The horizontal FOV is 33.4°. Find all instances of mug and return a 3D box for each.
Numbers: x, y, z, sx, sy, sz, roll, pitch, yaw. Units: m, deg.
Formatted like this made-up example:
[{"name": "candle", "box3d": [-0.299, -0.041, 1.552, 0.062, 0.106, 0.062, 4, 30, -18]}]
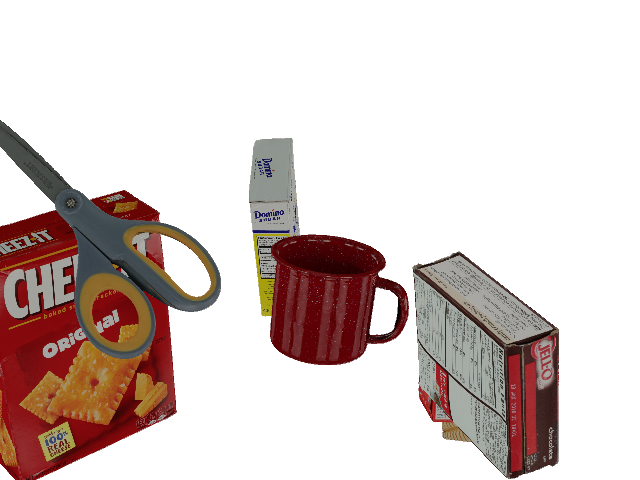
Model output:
[{"name": "mug", "box3d": [0.014, 0.051, 0.865, 0.117, 0.081, 0.093, 10, 20, 10]}]

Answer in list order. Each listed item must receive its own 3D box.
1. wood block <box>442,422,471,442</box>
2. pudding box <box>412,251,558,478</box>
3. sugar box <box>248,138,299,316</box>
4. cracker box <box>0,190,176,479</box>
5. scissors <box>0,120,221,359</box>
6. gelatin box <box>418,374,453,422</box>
[{"name": "wood block", "box3d": [0.244, 0.210, 1.544, 0.091, 0.090, 0.205, 3, 16, 20]}, {"name": "pudding box", "box3d": [0.095, 0.070, 0.625, 0.039, 0.090, 0.114, -15, 27, -20]}, {"name": "sugar box", "box3d": [-0.046, -0.011, 1.100, 0.048, 0.093, 0.176, -2, -43, 4]}, {"name": "cracker box", "box3d": [-0.214, 0.083, 0.929, 0.163, 0.214, 0.072, -21, 32, -35]}, {"name": "scissors", "box3d": [-0.156, -0.002, 0.652, 0.202, 0.096, 0.016, 28, -16, 9]}, {"name": "gelatin box", "box3d": [0.140, 0.144, 0.994, 0.089, 0.030, 0.073, 1, 8, -3]}]
